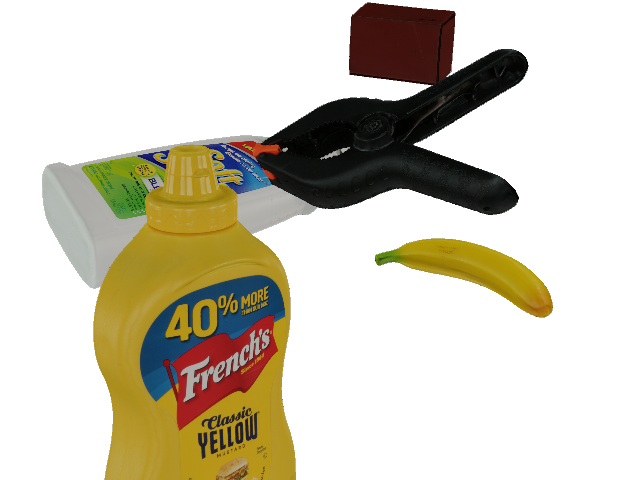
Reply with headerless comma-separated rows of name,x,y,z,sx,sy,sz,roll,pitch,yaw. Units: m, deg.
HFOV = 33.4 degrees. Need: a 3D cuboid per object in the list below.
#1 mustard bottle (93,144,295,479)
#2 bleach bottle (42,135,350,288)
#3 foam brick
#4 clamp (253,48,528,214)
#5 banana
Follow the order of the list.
mustard bottle,-0.057,0.051,0.495,0.096,0.192,0.058,-14,22,-36
bleach bottle,-0.086,-0.044,0.855,0.250,0.068,0.103,-19,53,-27
foam brick,0.067,-0.162,0.880,0.078,0.051,0.053,10,27,17
clamp,0.042,-0.049,0.623,0.172,0.039,0.120,-15,40,19
banana,0.150,0.032,1.034,0.198,0.037,0.069,15,43,39
